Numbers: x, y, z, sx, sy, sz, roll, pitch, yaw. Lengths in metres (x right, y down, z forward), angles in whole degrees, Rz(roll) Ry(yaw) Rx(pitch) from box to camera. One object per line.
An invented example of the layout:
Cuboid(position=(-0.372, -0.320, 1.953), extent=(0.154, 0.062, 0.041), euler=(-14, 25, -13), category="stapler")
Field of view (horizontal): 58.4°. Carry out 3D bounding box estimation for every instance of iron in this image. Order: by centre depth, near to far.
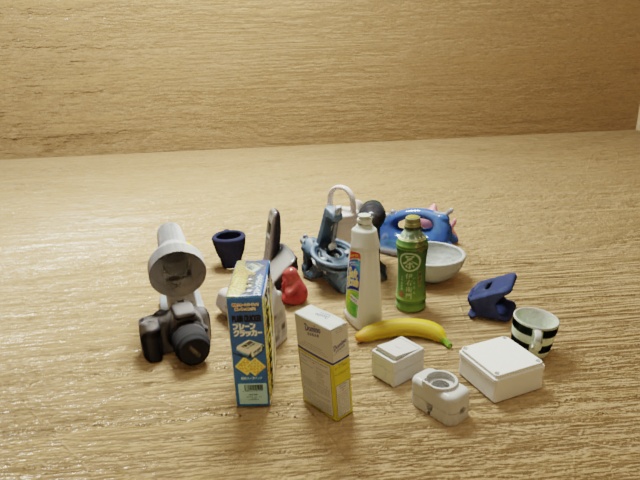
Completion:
Cuboid(position=(0.258, -0.030, 1.621), extent=(0.257, 0.141, 0.119), euler=(5, 21, 17), category="iron")

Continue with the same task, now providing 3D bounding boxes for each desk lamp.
Cuboid(position=(-0.320, 0.079, 1.273), extent=(0.118, 0.214, 0.202), euler=(-9, 21, -17), category="desk lamp")

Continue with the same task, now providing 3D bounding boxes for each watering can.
Cuboid(position=(0.066, -0.069, 1.665), extent=(0.100, 0.194, 0.173), euler=(4, 21, 16), category="watering can")

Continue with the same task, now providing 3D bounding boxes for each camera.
Cuboid(position=(-0.281, 0.187, 1.140), extent=(0.143, 0.101, 0.136), euler=(-11, 22, -22), category="camera")

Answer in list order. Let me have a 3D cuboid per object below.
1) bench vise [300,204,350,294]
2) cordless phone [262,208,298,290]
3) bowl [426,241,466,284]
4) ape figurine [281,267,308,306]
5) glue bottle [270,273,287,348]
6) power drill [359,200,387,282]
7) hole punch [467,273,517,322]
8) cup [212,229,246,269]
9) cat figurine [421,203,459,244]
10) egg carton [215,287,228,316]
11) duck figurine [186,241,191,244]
Cuboid(position=(0.006, 0.009, 1.426), extent=(0.206, 0.220, 0.122), euler=(14, 26, 36), category="bench vise")
Cuboid(position=(-0.110, 0.021, 1.452), extent=(0.094, 0.185, 0.147), euler=(-10, 22, -21), category="cordless phone")
Cuboid(position=(0.285, 0.065, 1.459), extent=(0.167, 0.075, 0.167), euler=(-2, 20, 1), category="bowl")
Cuboid(position=(-0.068, 0.106, 1.353), extent=(0.076, 0.092, 0.078), euler=(2, 21, 11), category="ape figurine")
Cuboid(position=(-0.100, 0.136, 1.160), extent=(0.037, 0.173, 0.078), euler=(9, 23, 26), category="glue bottle")
Cuboid(position=(0.136, -0.004, 1.466), extent=(0.075, 0.208, 0.229), euler=(0, 21, 4), category="power drill")
Cuboid(position=(0.384, 0.121, 1.276), extent=(0.100, 0.091, 0.109), euler=(8, 22, 24), category="hole punch")
Cuboid(position=(-0.250, 0.025, 1.583), extent=(0.092, 0.095, 0.117), euler=(-8, 21, -15), category="cup")
Cuboid(position=(0.344, -0.047, 1.693), extent=(0.127, 0.118, 0.067), euler=(10, 24, 30), category="cat figurine")
Cuboid(position=(-0.164, 0.146, 1.287), extent=(0.107, 0.069, 0.149), euler=(-18, 26, -37), category="egg carton")
Cuboid(position=(-0.364, 0.044, 1.555), extent=(0.078, 0.086, 0.104), euler=(-15, 24, -32), category="duck figurine")
